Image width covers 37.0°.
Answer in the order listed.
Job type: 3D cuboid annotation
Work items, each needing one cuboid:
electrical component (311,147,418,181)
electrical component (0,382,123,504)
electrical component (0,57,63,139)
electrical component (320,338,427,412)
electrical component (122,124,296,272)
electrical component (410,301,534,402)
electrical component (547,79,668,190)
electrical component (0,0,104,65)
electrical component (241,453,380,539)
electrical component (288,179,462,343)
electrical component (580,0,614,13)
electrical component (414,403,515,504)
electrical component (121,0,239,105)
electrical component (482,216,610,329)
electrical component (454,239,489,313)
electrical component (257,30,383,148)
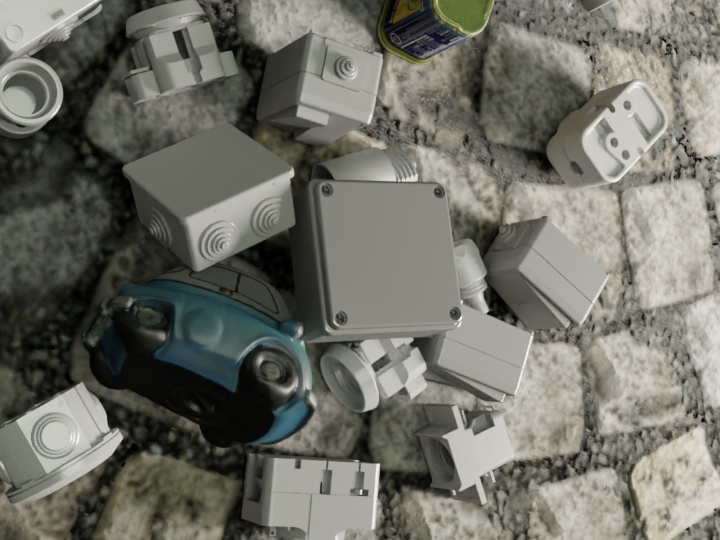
[{"bbox_3d":[0.008,-0.072,0.831,0.081,0.043,0.043,-20,95,-27],"label":"electrical component"},{"bbox_3d":[-0.199,0.111,0.693,0.080,0.080,0.051,-31,94,-25],"label":"electrical component"},{"bbox_3d":[-0.224,-0.112,0.710,0.045,0.055,0.045,2,85,-27],"label":"electrical component"},{"bbox_3d":[0.007,0.071,0.812,0.057,0.058,0.078,-33,101,-28],"label":"electrical component"},{"bbox_3d":[-0.102,-0.051,0.745,0.100,0.100,0.048,-27,133,-26],"label":"electrical component"},{"bbox_3d":[0.076,0.062,0.845,0.096,0.062,0.061,23,77,-23],"label":"electrical component"},{"bbox_3d":[0.210,-0.115,0.927,0.095,0.059,0.053,-44,105,-23],"label":"electrical component"},{"bbox_3d":[-0.228,-0.195,0.718,0.100,0.048,0.099,-40,105,-23],"label":"electrical component"},{"bbox_3d":[-0.036,0.166,0.786,0.089,0.050,0.055,8,82,-26],"label":"electrical component"},{"bbox_3d":[0.010,-0.006,0.767,0.109,0.056,0.108,-1,78,-27],"label":"electrical component"},{"bbox_3d":[0.212,-0.263,0.942,0.078,0.058,0.057,-30,97,-26],"label":"electrical component"},{"bbox_3d":[0.085,0.141,0.855,0.064,0.042,0.081,-20,96,-30],"label":"electrical component"},{"bbox_3d":[-0.132,-0.155,0.760,0.078,0.058,0.057,-21,98,-27],"label":"electrical component"},{"bbox_3d":[0.143,0.002,0.883,0.096,0.062,0.061,40,70,-19],"label":"electrical component"},{"bbox_3d":[0.087,0.008,0.870,0.035,0.035,0.061,-29,101,-26],"label":"electrical component"},{"bbox_3d":[-0.029,-0.130,0.787,0.062,0.096,0.061,14,81,-26],"label":"electrical component"}]
